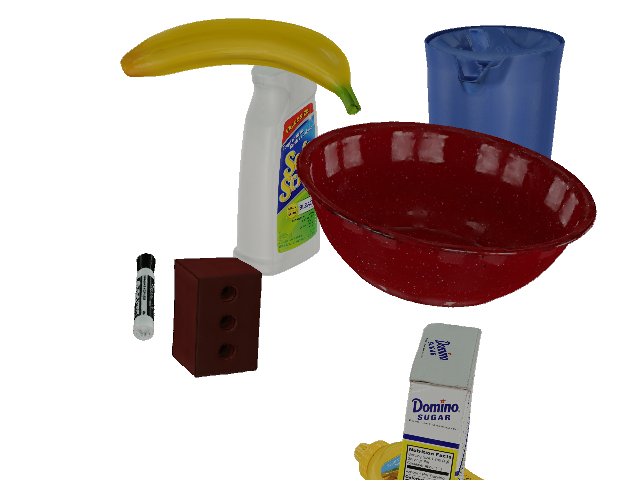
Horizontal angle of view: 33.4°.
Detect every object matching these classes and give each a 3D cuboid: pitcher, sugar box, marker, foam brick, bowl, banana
[{"bbox_3d":[0.175,-0.093,1.080,0.149,0.243,0.145,-11,25,-19],"label":"pitcher"},{"bbox_3d":[0.077,0.154,0.737,0.048,0.176,0.093,6,21,11],"label":"sugar box"},{"bbox_3d":[-0.168,0.051,1.021,0.020,0.020,0.121,0,34,-8],"label":"marker"},{"bbox_3d":[-0.078,0.056,0.801,0.052,0.078,0.051,-4,14,-27],"label":"foam brick"},{"bbox_3d":[0.064,-0.010,0.583,0.162,0.055,0.162,6,27,-3],"label":"bowl"},{"bbox_3d":[-0.060,-0.151,0.867,0.198,0.069,0.037,9,-36,4],"label":"banana"}]

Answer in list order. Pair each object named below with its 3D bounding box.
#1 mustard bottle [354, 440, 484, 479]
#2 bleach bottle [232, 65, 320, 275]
[{"bbox_3d":[0.098,0.230,0.970,0.096,0.058,0.192,-14,24,-36],"label":"mustard bottle"},{"bbox_3d":[-0.047,-0.095,1.137,0.068,0.251,0.102,20,32,37],"label":"bleach bottle"}]
